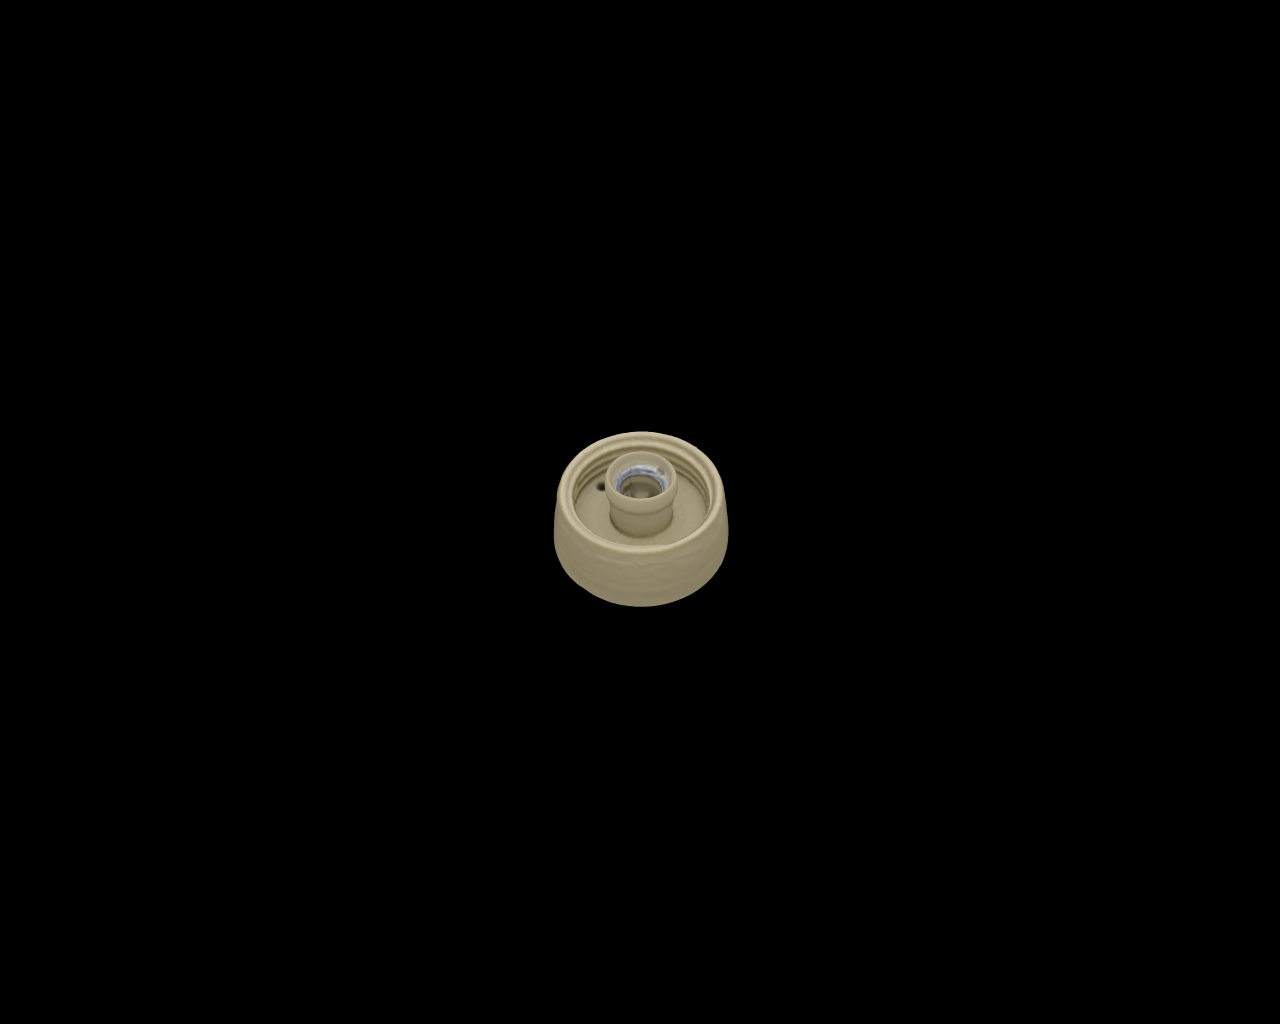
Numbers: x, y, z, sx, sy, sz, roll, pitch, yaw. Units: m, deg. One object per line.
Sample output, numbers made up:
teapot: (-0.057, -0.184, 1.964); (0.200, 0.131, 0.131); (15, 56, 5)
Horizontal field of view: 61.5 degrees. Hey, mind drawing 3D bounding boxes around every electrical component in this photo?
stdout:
electrical component: (0.001, -0.003, 0.650); (0.108, 0.108, 0.060); (0, -40, 0)
